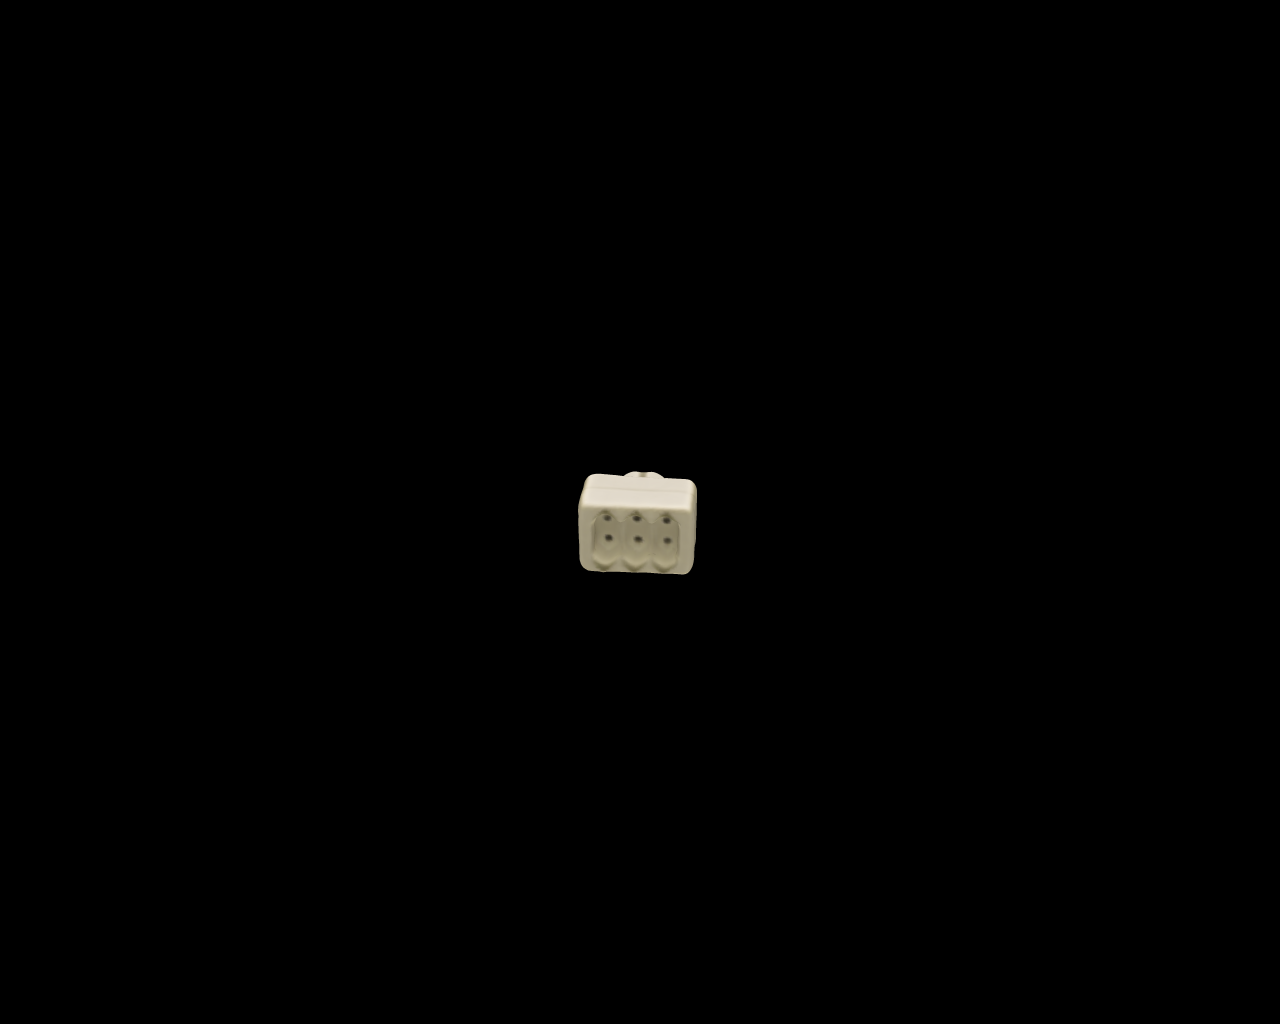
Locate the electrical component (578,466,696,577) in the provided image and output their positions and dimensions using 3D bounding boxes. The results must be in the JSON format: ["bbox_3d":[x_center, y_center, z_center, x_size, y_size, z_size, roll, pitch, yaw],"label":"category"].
[{"bbox_3d":[0.001,-0.003,0.650,0.066,0.047,0.077,3,32,5],"label":"electrical component"}]
